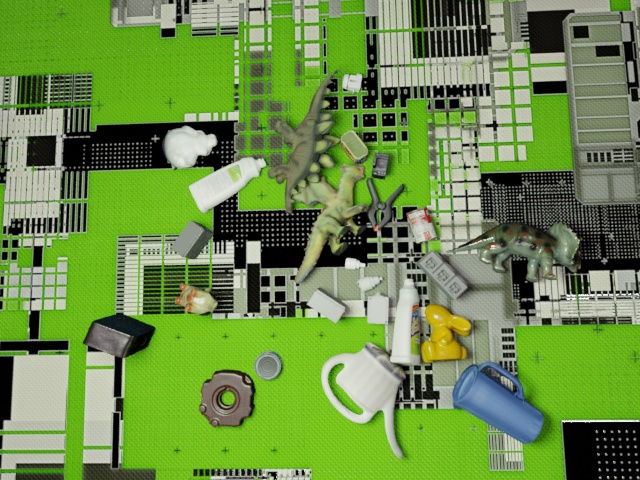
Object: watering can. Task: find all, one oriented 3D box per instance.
[{"bbox_3d":[0.169,0.457,1.532,0.348,0.103,0.225,42,86,4],"label":"watering can"}]

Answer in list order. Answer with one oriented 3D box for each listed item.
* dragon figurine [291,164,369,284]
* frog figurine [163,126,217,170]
[{"bbox_3d":[0.005,-0.082,1.623,0.411,0.120,0.246,-43,66,-4],"label":"dragon figurine"},{"bbox_3d":[-0.413,-0.298,1.646,0.159,0.120,0.140,-8,65,14],"label":"frog figurine"}]
